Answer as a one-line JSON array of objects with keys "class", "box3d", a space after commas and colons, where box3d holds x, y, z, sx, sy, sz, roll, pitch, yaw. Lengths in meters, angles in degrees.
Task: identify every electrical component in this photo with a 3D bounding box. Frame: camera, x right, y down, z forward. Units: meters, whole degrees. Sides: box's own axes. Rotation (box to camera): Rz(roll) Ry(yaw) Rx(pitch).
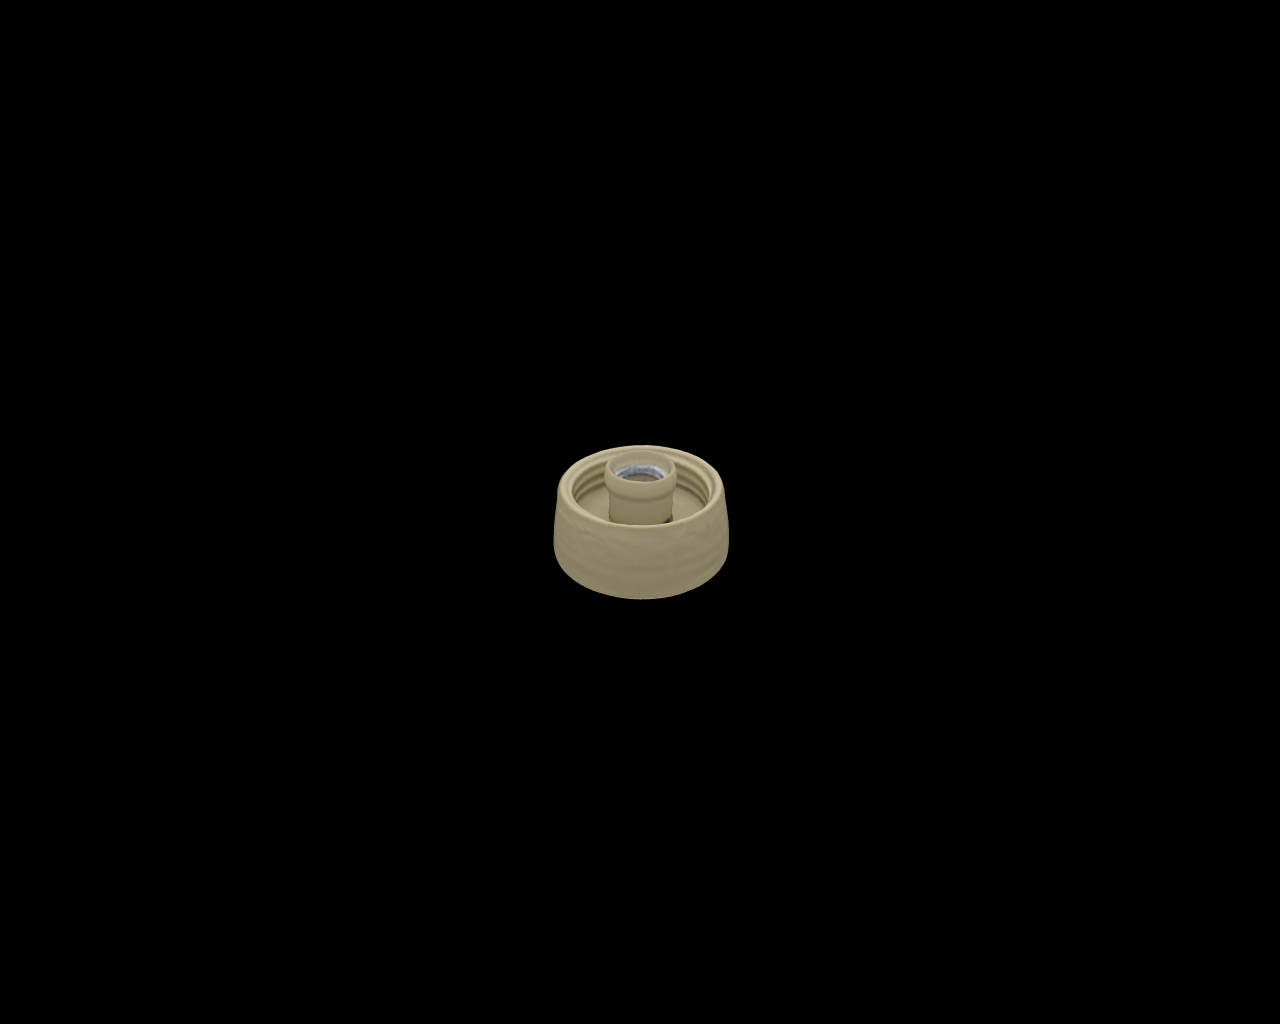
[{"class": "electrical component", "box3d": [0.001, -0.003, 0.650, 0.108, 0.060, 0.108, 0, 33, 0]}]
